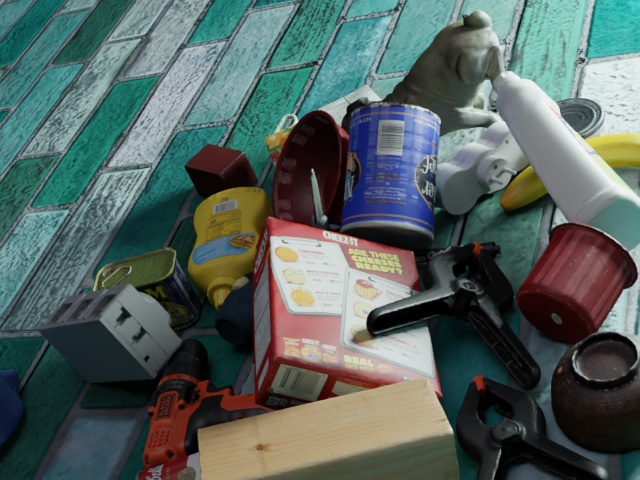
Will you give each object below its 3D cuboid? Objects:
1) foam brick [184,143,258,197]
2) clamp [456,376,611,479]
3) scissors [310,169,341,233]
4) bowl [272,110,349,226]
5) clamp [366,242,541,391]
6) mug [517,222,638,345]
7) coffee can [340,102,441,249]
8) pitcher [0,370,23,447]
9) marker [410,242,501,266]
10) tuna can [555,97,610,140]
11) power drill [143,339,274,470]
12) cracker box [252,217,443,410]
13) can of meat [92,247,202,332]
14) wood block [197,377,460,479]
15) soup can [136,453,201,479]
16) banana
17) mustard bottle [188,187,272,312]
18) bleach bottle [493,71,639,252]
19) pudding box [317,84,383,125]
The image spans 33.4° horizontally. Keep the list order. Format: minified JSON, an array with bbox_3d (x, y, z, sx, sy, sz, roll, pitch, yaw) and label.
[{"bbox_3d":[-0.131,-0.089,1.416,0.078,0.053,0.051,17,53,42],"label":"foam brick"},{"bbox_3d":[0.157,0.183,0.921,0.120,0.039,0.172,-19,29,-12],"label":"clamp"},{"bbox_3d":[-0.007,0.001,1.137,0.016,0.201,0.096,23,79,18],"label":"scissors"},{"bbox_3d":[0.004,-0.071,1.273,0.055,0.162,0.162,11,24,-29],"label":"bowl"},{"bbox_3d":[0.131,0.058,1.042,0.164,0.036,0.210,17,30,-1],"label":"clamp"},{"bbox_3d":[0.234,0.046,1.017,0.081,0.093,0.117,-51,14,-24],"label":"mug"},{"bbox_3d":[0.078,-0.067,1.177,0.103,0.102,0.140,-3,74,28],"label":"coffee can"},{"bbox_3d":[-0.448,0.140,1.157,0.145,0.242,0.149,-23,30,8],"label":"pitcher"},{"bbox_3d":[0.136,0.016,1.158,0.121,0.020,0.020,-6,40,24],"label":"marker"},{"bbox_3d":[0.289,-0.127,1.234,0.086,0.033,0.086,-16,37,12],"label":"tuna can"},{"bbox_3d":[-0.083,0.154,1.087,0.188,0.057,0.184,-16,36,16],"label":"power drill"},{"bbox_3d":[0.019,0.082,1.038,0.164,0.072,0.213,14,35,-14],"label":"cracker box"},{"bbox_3d":[-0.198,0.065,1.238,0.102,0.084,0.057,-15,38,13],"label":"can of meat"},{"bbox_3d":[0.007,0.196,0.905,0.206,0.090,0.091,-12,26,-4],"label":"wood block"},{"bbox_3d":[-0.112,0.233,0.995,0.102,0.068,0.068,-20,36,6],"label":"soup can"},{"bbox_3d":[0.292,-0.081,1.172,0.198,0.037,0.069,-13,38,16],"label":"banana"},{"bbox_3d":[-0.108,0.017,1.267,0.096,0.058,0.191,-14,37,11],"label":"mustard bottle"},{"bbox_3d":[0.246,-0.095,1.115,0.068,0.102,0.251,-44,48,20],"label":"bleach bottle"},{"bbox_3d":[0.048,-0.152,1.402,0.090,0.039,0.113,-28,35,-4],"label":"pudding box"}]
